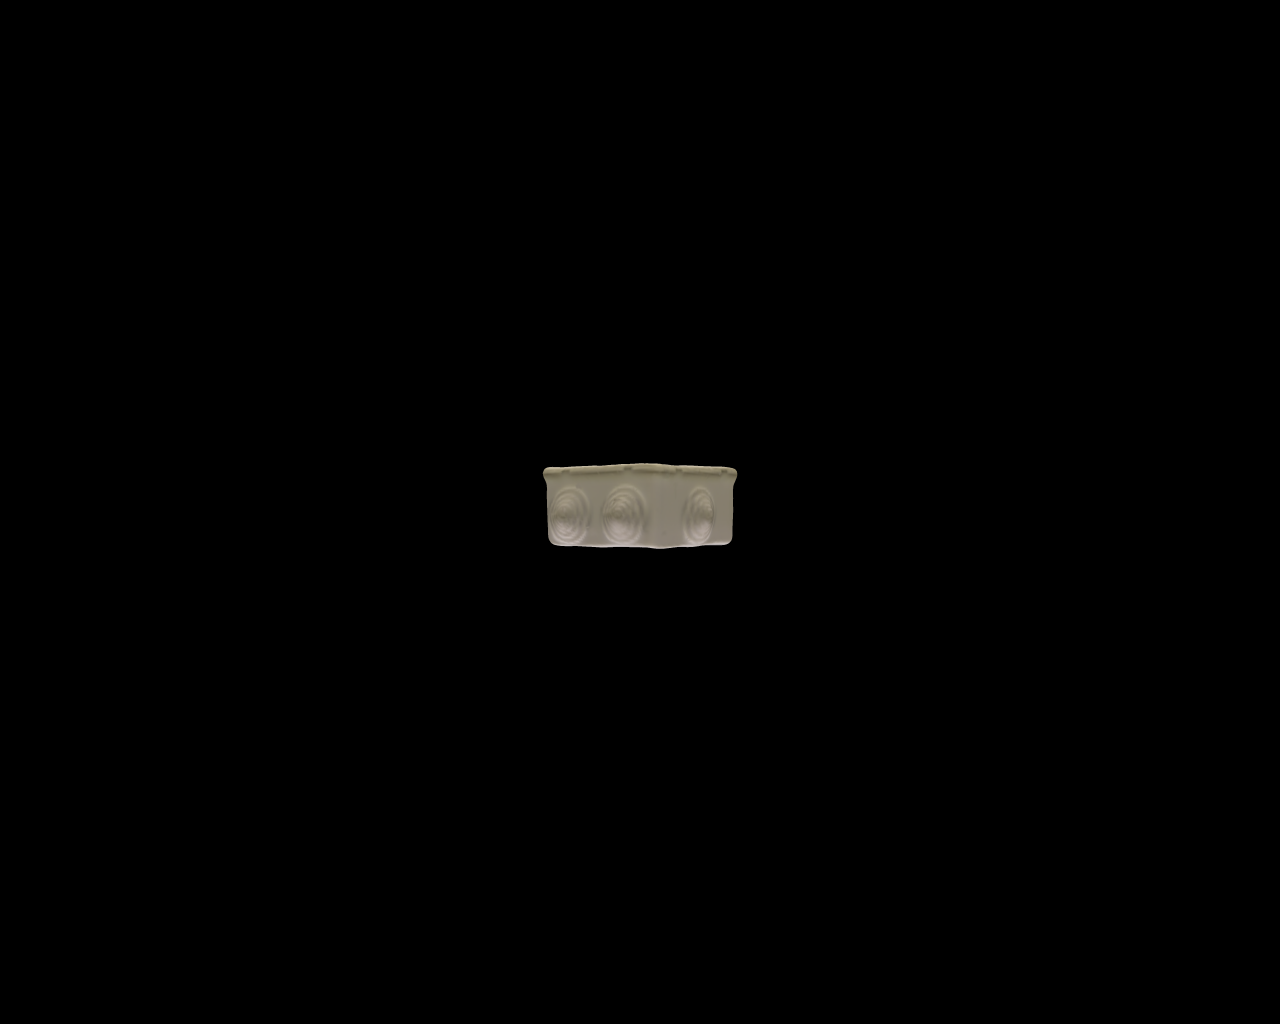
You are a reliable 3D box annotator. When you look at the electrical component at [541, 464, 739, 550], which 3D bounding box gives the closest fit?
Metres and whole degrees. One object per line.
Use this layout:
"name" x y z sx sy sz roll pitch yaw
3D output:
"electrical component" 0.001 -0.003 0.650 0.100 0.048 0.100 0 0 37
